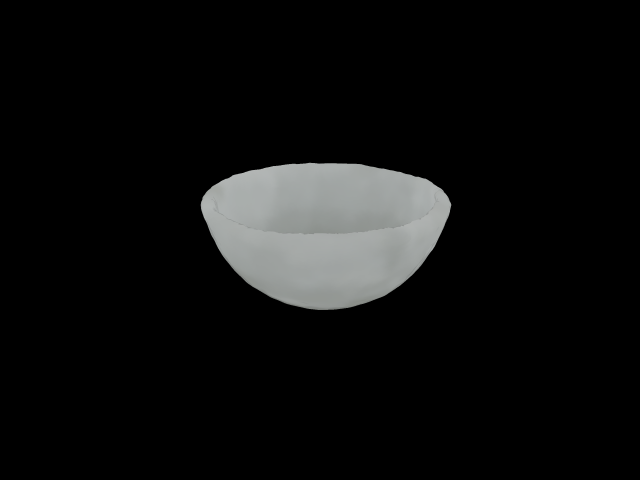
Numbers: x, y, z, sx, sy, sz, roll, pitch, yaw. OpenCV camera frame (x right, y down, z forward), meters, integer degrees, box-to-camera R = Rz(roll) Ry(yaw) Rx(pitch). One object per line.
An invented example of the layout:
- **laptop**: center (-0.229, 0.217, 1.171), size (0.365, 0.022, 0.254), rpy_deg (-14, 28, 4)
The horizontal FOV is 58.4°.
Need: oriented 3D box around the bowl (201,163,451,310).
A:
- **bowl**: center (0.004, 0.001, 0.400), size (0.167, 0.075, 0.167), rpy_deg (0, 23, 0)
